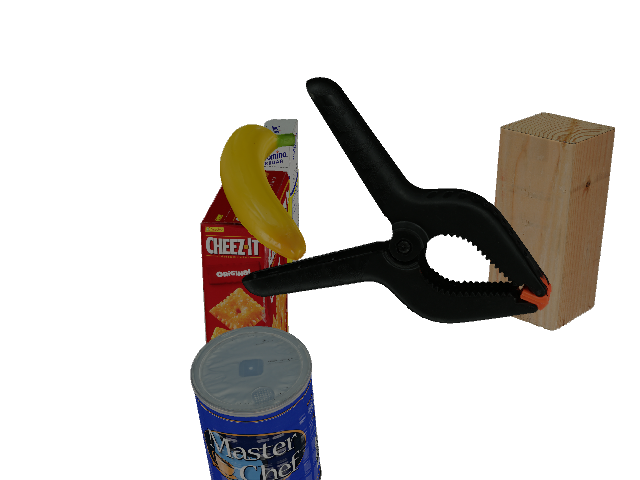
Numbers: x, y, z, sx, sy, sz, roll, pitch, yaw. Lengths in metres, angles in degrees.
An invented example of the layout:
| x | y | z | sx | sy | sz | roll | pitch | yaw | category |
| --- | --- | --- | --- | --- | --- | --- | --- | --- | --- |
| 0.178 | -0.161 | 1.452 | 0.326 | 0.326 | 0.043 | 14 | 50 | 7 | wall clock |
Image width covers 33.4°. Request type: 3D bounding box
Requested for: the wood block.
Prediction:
| x | y | z | sx | sy | sz | roll | pitch | yaw | category |
| --- | --- | --- | --- | --- | --- | --- | --- | --- | --- |
| 0.245 | -0.022 | 1.144 | 0.090 | 0.206 | 0.090 | 20 | 28 | 39 | wood block |

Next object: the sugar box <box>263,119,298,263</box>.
| x | y | z | sx | sy | sz | roll | pitch | yaw | category |
| --- | --- | --- | --- | --- | --- | --- | --- | --- | --- |
| -0.050 | -0.049 | 1.278 | 0.048 | 0.176 | 0.093 | 0 | 23 | 4 | sugar box |

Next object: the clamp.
| x | y | z | sx | sy | sz | roll | pitch | yaw | category |
| --- | --- | --- | --- | --- | --- | --- | --- | --- | --- |
| 0.057 | -0.011 | 0.719 | 0.210 | 0.165 | 0.036 | 17 | 22 | 11 | clamp |

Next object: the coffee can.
| x | y | z | sx | sy | sz | roll | pitch | yaw | category |
| --- | --- | --- | --- | --- | --- | --- | --- | --- | --- |
| -0.054 | 0.160 | 0.938 | 0.103 | 0.140 | 0.103 | -3 | 38 | 2 | coffee can |

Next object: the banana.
| x | y | z | sx | sy | sz | roll | pitch | yaw | category |
| --- | --- | --- | --- | --- | --- | --- | --- | --- | --- |
| -0.050 | -0.051 | 0.895 | 0.069 | 0.037 | 0.198 | 4 | 35 | -6 | banana |

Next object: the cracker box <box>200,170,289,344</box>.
| x | y | z | sx | sy | sz | roll | pitch | yaw | category |
| --- | --- | --- | --- | --- | --- | --- | --- | --- | --- |
| -0.072 | 0.052 | 1.102 | 0.072 | 0.214 | 0.164 | 3 | 23 | 5 | cracker box |
